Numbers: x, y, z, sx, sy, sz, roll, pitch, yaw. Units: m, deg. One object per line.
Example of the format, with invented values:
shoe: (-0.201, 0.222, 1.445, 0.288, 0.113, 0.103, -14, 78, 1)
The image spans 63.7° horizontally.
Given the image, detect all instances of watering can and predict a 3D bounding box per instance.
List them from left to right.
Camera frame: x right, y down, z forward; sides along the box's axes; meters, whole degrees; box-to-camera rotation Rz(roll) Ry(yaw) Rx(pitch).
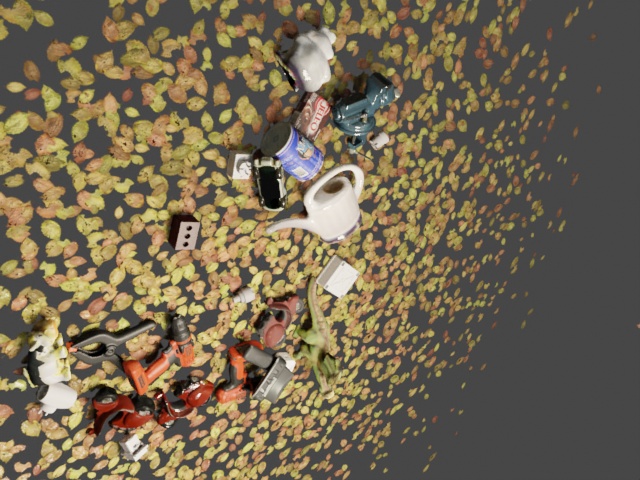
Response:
watering can: (0.005, -0.075, 1.491, 0.351, 0.105, 0.219, -40, 133, -17)

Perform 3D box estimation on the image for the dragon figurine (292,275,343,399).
dragon figurine: (0.015, 0.338, 1.634, 0.123, 0.246, 0.401, -15, 124, -26)

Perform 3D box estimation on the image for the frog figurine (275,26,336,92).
frog figurine: (-0.015, -0.449, 1.270, 0.160, 0.124, 0.135, -37, 113, -2)
